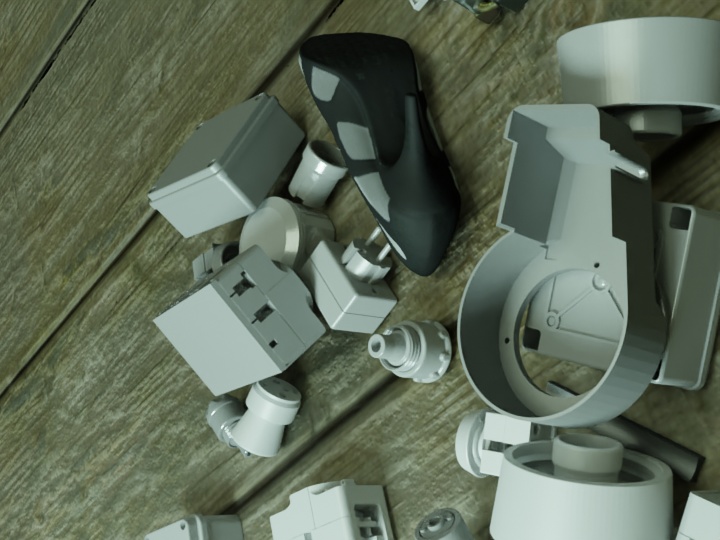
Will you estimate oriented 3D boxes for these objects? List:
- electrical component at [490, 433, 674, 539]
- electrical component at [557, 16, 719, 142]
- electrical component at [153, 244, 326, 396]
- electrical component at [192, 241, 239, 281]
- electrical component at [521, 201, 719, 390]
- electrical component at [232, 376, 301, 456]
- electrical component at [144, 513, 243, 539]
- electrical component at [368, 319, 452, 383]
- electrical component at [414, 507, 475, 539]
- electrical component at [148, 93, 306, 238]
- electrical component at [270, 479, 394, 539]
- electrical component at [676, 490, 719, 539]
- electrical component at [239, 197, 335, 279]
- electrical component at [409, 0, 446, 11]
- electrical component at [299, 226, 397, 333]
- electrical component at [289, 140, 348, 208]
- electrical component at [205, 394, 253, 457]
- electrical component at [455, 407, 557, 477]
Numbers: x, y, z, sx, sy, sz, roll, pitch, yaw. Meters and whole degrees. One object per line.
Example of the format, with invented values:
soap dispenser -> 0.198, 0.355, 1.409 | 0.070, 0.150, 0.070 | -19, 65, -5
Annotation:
electrical component -> 0.134, 0.131, 0.640 | 0.108, 0.108, 0.060 | 9, 98, 47
electrical component -> 0.174, -0.110, 0.651 | 0.108, 0.108, 0.060 | -1, 88, 47
electrical component -> -0.101, 0.043, 0.897 | 0.089, 0.062, 0.150 | 52, 150, -7
electrical component -> -0.123, 0.003, 0.989 | 0.055, 0.048, 0.066 | -33, 60, 47
electrical component -> 0.166, 0.010, 0.671 | 0.109, 0.056, 0.108 | 12, 92, 47
electrical component -> -0.079, 0.125, 0.920 | 0.045, 0.045, 0.055 | 40, 111, 43
electrical component -> -0.144, 0.278, 0.951 | 0.078, 0.057, 0.113 | -30, 62, 40
electrical component -> 0.034, 0.058, 0.799 | 0.048, 0.062, 0.048 | -11, 75, 45
electrical component -> 0.065, 0.195, 0.731 | 0.044, 0.044, 0.065 | -9, 117, 46
electrical component -> -0.119, -0.093, 0.959 | 0.109, 0.056, 0.108 | -16, 35, 44
electrical component -> -0.024, 0.200, 0.842 | 0.089, 0.050, 0.055 | -32, 60, 39
electrical component -> 0.224, 0.155, 0.587 | 0.089, 0.050, 0.055 | 21, 98, 46
electrical component -> -0.063, -0.020, 0.924 | 0.080, 0.051, 0.080 | -10, 75, 45
electrical component -> 0.038, -0.279, 0.855 | 0.079, 0.063, 0.121 | -45, 53, 32
electrical component -> 0.000, 0.000, 0.857 | 0.076, 0.047, 0.065 | -54, 49, 26
electrical component -> -0.036, -0.081, 0.916 | 0.046, 0.040, 0.040 | -58, 47, 30
electrical component -> -0.112, 0.141, 0.959 | 0.061, 0.035, 0.035 | 51, 119, 36
electrical component -> 0.099, 0.119, 0.731 | 0.055, 0.048, 0.066 | 4, 85, 39
